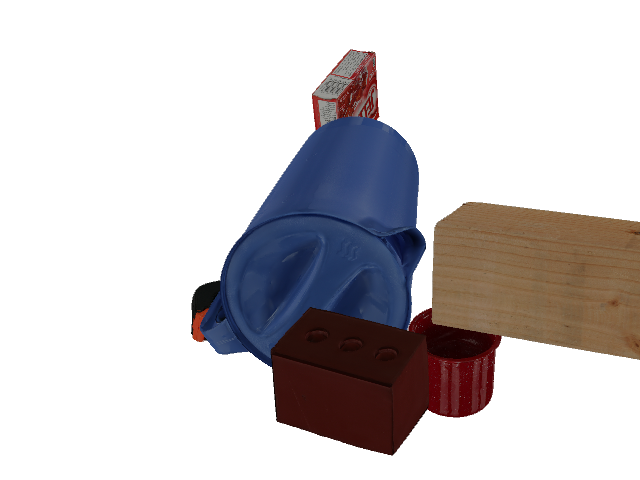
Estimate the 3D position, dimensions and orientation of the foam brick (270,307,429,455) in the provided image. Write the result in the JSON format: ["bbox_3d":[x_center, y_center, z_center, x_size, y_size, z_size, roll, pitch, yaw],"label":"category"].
[{"bbox_3d":[0.018,0.080,0.615,0.078,0.051,0.052,12,31,24],"label":"foam brick"}]

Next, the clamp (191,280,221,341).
[{"bbox_3d":[-0.076,0.052,1.040,0.120,0.039,0.171,19,22,34],"label":"clamp"}]

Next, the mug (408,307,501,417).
[{"bbox_3d":[0.143,0.119,1.092,0.093,0.081,0.117,19,39,31],"label":"mug"}]

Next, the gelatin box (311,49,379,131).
[{"bbox_3d":[0.026,-0.125,0.997,0.030,0.073,0.089,14,43,22],"label":"gelatin box"}]

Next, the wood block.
[{"bbox_3d":[0.204,0.030,0.881,0.206,0.090,0.090,8,19,26],"label":"wood block"}]

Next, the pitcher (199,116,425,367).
[{"bbox_3d":[0.005,-0.004,0.831,0.149,0.145,0.242,13,27,4],"label":"pitcher"}]
